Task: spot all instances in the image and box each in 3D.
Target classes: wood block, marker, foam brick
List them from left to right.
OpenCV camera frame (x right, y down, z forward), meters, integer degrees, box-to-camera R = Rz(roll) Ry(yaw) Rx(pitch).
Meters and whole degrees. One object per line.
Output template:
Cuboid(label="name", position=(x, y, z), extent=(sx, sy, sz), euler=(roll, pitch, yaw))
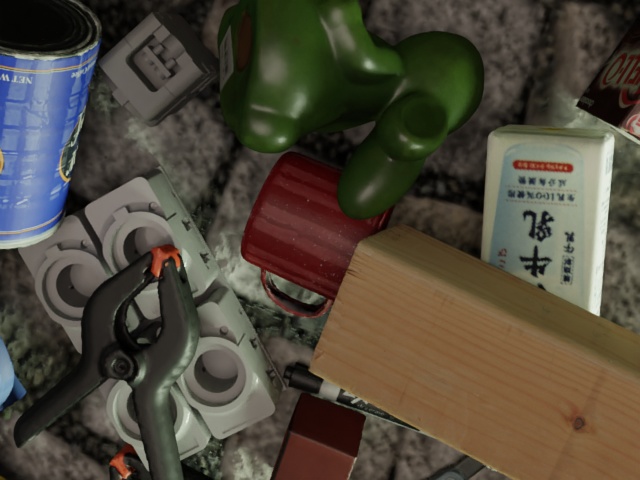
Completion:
Cuboid(label="foam brick", position=(-0.005, 0.158, 0.756), extent=(0.051, 0.053, 0.078), euler=(19, 117, 2))
Cuboid(label="marker", position=(0.031, 0.115, 0.769), extent=(0.121, 0.020, 0.020), euler=(19, 102, 1))
Cuboid(label="wood block", position=(0.111, 0.077, 0.640), extent=(0.206, 0.090, 0.091), euler=(26, 107, 16))

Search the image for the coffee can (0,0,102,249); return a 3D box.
Cuboid(label="coffee can", position=(-0.200, -0.080, 0.668), extent=(0.103, 0.102, 0.140), euler=(21, 123, 1))

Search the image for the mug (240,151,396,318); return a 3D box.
Cuboid(label="mug", position=(-0.005, 0.001, 0.721), extent=(0.081, 0.093, 0.117), euler=(24, 123, 5))

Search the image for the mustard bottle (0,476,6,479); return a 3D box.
Cuboid(label="mustard bottle", position=(-0.256, 0.213, 0.792), extent=(0.191, 0.058, 0.096), euler=(22, 119, 1))

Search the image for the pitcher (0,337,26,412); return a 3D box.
Cuboid(label="pitcher", position=(-0.307, 0.033, 0.728), extent=(0.149, 0.145, 0.243), euler=(-27, 94, -6))

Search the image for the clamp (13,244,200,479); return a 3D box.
Cuboid(label="clamp", position=(-0.119, 0.090, 0.704), extent=(0.120, 0.039, 0.171), euler=(28, 102, -1))

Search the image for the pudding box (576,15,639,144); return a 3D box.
Cuboid(label="pudding box", position=(0.211, -0.105, 0.664), extent=(0.039, 0.113, 0.090), euler=(33, 101, -5))

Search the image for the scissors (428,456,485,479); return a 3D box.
Cuboid(label="scissors", position=(0.097, 0.196, 0.780), extent=(0.202, 0.016, 0.096), euler=(-24, 99, 9))

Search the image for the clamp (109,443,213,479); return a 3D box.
Cuboid(label="clamp", position=(-0.079, 0.237, 0.792), extent=(0.165, 0.036, 0.210), euler=(-27, 95, 13))
